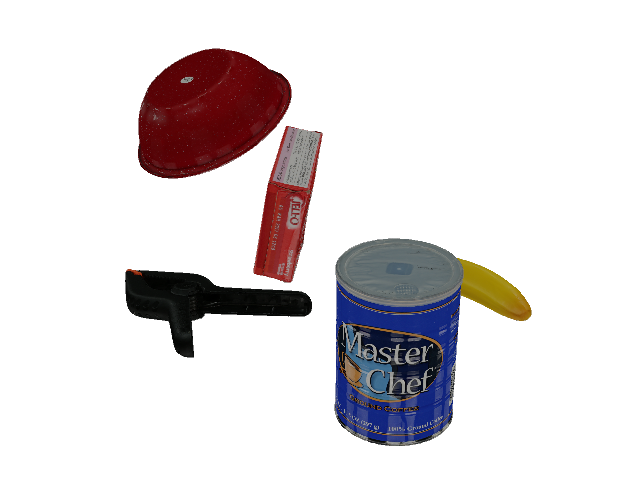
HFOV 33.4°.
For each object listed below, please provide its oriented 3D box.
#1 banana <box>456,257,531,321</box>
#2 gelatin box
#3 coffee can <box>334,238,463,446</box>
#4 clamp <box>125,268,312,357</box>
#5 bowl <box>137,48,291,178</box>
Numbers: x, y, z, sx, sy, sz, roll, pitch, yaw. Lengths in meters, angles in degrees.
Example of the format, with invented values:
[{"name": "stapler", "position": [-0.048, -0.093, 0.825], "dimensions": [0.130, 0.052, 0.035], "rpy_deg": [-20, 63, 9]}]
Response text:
[{"name": "banana", "position": [0.129, 0.044, 1.114], "dimensions": [0.198, 0.037, 0.069], "rpy_deg": [9, 47, 23]}, {"name": "gelatin box", "position": [-0.021, -0.026, 0.730], "dimensions": [0.030, 0.073, 0.089], "rpy_deg": [11, 32, -1]}, {"name": "coffee can", "position": [0.063, 0.083, 0.885], "dimensions": [0.103, 0.140, 0.103], "rpy_deg": [0, 27, 0]}, {"name": "clamp", "position": [-0.137, 0.065, 1.074], "dimensions": [0.210, 0.036, 0.164], "rpy_deg": [12, 20, 37]}, {"name": "bowl", "position": [-0.111, -0.131, 0.999], "dimensions": [0.162, 0.055, 0.162], "rpy_deg": [-18, 37, 14]}]
